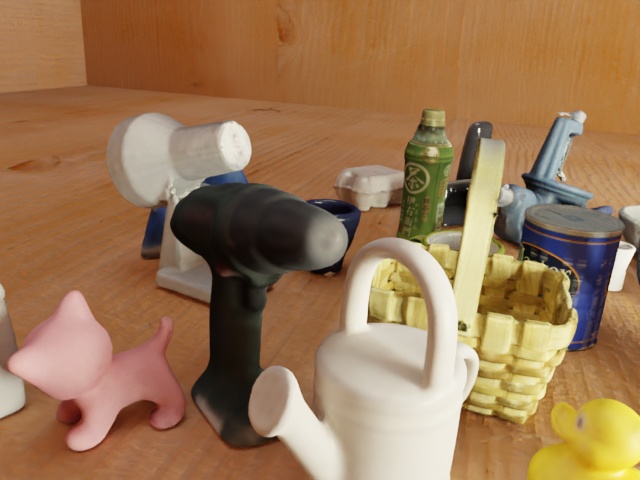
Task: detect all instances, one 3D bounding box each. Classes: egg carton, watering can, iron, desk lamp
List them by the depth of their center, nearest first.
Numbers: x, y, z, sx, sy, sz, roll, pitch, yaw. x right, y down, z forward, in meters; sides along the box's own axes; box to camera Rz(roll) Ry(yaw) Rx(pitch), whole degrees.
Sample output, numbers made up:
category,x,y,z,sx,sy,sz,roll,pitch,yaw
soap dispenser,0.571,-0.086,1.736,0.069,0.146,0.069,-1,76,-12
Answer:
category,x,y,z,sx,sy,sz,roll,pitch,yaw
watering can,0.040,0.095,0.374,0.100,0.194,0.173,16,23,31
desk lamp,-0.159,-0.049,0.719,0.202,0.214,0.118,14,22,28
iron,-0.196,-0.076,0.897,0.118,0.141,0.259,10,20,18
egg carton,0.105,-0.106,1.144,0.151,0.069,0.107,-13,25,-38

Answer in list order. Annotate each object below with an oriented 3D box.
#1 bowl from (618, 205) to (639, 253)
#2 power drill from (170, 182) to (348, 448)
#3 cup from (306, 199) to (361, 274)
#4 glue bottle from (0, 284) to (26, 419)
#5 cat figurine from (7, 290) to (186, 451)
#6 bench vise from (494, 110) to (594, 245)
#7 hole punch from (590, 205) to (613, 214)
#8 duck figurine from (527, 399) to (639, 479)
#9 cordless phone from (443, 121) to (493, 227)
category,x,y,z,sx,sy,sz,roll,pitch,yaw
bowl,0.558,0.000,0.912,0.167,0.075,0.167,3,19,-1
power drill,-0.056,0.051,0.461,0.076,0.208,0.228,-10,23,-33
cup,0.007,0.003,0.779,0.091,0.095,0.118,4,19,3
glue bottle,-0.279,0.056,0.462,0.077,0.173,0.037,15,23,30
cat figurine,-0.173,0.096,0.451,0.128,0.118,0.067,-9,23,-32
bench vise,0.382,-0.101,0.949,0.121,0.220,0.208,19,25,38
hole punch,0.396,-0.017,0.907,0.100,0.091,0.109,20,25,39
duck figurine,0.201,0.155,0.395,0.078,0.086,0.104,-12,24,-37
cordless phone,0.249,-0.124,1.045,0.148,0.185,0.093,-9,23,-32
